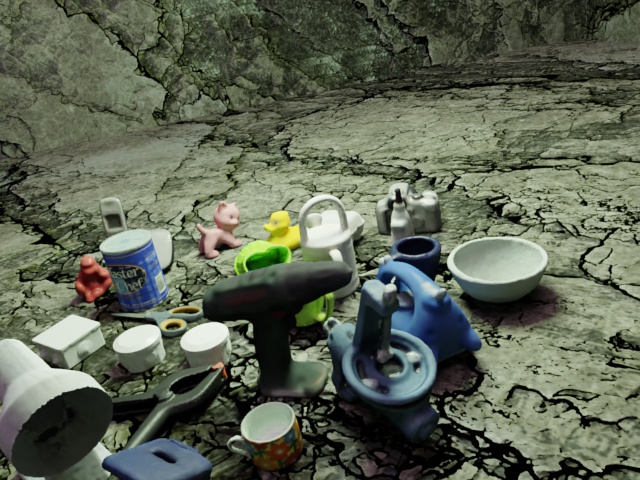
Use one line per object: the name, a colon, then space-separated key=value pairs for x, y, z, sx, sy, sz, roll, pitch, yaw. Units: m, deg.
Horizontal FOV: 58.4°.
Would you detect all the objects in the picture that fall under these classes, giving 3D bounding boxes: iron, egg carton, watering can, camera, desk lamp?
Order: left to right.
desk lamp: x=-0.340 y=0.233 z=0.715 sx=0.202 sy=0.214 sz=0.118 roll=14 pitch=34 yaw=42
watering can: x=0.008 y=0.005 z=1.089 sx=0.101 sy=0.194 sz=0.172 roll=-26 pitch=29 yaw=-30
egg carton: x=0.029 y=-0.015 z=1.269 sx=0.107 sy=0.069 sz=0.150 roll=5 pitch=29 yaw=30
iron: x=0.139 y=0.094 z=0.912 sx=0.119 sy=0.142 sz=0.257 roll=-19 pitch=26 yaw=-18
camera: x=0.206 y=-0.086 z=1.316 sx=0.143 sy=0.101 sz=0.137 roll=-2 pitch=26 yaw=17

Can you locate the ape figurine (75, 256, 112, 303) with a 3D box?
ape figurine: x=-0.498 y=0.078 z=1.248 sx=0.078 sy=0.092 sz=0.076 roll=-15 pitch=25 yaw=-11

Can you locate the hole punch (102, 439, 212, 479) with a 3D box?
hole punch: x=-0.194 y=0.284 z=0.697 sx=0.108 sy=0.091 sz=0.101 roll=9 pitch=31 yaw=36

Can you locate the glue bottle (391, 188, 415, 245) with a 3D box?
glue bottle: x=0.158 y=-0.018 z=1.105 sx=0.037 sy=0.173 sz=0.078 roll=0 pitch=27 yaw=22

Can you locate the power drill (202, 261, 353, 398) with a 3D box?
power drill: x=-0.051 y=0.126 z=0.837 sx=0.229 sy=0.209 sz=0.076 roll=-3 pitch=26 yaw=15

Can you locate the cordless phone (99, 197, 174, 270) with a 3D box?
cordless phone: x=-0.417 y=-0.012 z=1.298 sx=0.147 sy=0.185 sz=0.094 roll=-10 pitch=25 yaw=0

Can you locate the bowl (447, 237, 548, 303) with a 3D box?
bowl: x=0.308 y=0.061 z=0.995 sx=0.167 sy=0.075 sz=0.167 roll=-8 pitch=25 yaw=4

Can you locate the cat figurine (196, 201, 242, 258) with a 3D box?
cat figurine: x=-0.237 y=-0.036 z=1.358 sx=0.128 sy=0.118 sz=0.067 roll=-28 pitch=30 yaw=-33

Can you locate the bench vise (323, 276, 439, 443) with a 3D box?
bench vise: x=0.058 y=0.140 z=0.752 sx=0.206 sy=0.220 sz=0.122 roll=11 pitch=33 yaw=38

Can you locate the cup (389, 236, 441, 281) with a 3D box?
cup: x=0.166 y=0.056 z=1.037 sx=0.118 sy=0.095 sz=0.091 roll=-21 pitch=27 yaw=-21

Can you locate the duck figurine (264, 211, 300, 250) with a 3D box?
duck figurine: x=-0.082 y=-0.026 z=1.316 sx=0.105 sy=0.086 sz=0.077 roll=-20 pitch=27 yaw=-19
